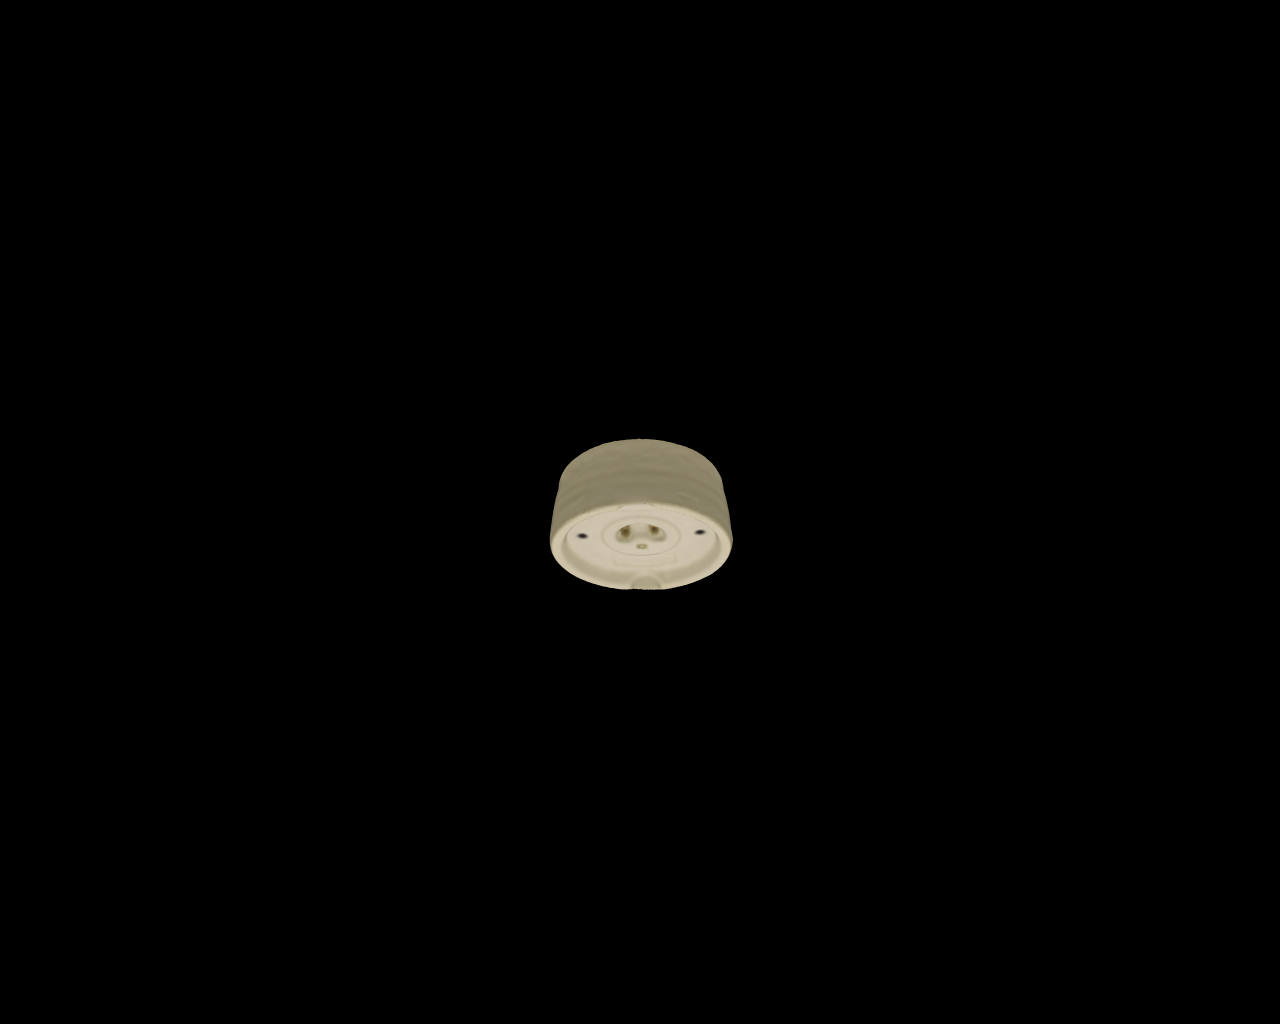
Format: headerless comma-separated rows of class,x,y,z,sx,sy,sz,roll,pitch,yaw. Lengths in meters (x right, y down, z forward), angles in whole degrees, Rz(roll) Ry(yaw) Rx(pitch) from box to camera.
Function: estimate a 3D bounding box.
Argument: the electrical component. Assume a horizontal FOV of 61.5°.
electrical component,0.001,-0.003,0.650,0.108,0.060,0.108,0,-31,0
